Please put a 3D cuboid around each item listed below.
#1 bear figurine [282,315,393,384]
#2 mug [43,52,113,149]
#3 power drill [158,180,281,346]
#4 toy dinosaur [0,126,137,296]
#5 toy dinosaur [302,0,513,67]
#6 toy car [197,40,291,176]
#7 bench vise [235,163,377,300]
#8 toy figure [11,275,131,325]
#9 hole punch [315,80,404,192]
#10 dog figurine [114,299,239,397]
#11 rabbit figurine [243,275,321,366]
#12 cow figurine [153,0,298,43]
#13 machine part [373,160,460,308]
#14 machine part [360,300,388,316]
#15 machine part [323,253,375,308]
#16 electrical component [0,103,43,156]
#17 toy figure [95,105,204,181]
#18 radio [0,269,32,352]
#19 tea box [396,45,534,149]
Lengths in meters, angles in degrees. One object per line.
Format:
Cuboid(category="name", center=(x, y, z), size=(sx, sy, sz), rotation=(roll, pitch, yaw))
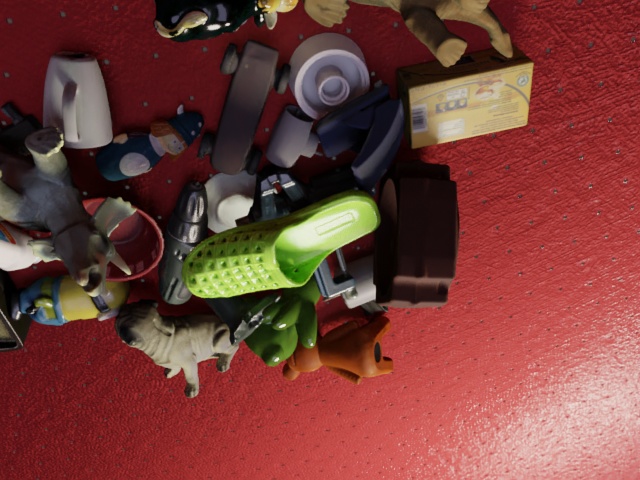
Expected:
Cuboid(category="bear figurine", center=(0.029, 0.212, 1.035), size=(0.196, 0.120, 0.132), rotation=(-7, 179, 28))
Cuboid(category="mug", center=(-0.303, -0.171, 0.660), size=(0.081, 0.110, 0.107), rotation=(2, 116, -10))
Cuboid(category="power drill", center=(-0.163, 0.049, 0.821), size=(0.207, 0.086, 0.232), rotation=(38, 129, 7))
Cuboid(category="toy dinosaur", center=(-0.398, -0.065, 0.680), size=(0.405, 0.131, 0.192), rotation=(23, 152, 19))
Cuboid(category="toy dinosaur", center=(0.014, -0.297, 0.546), size=(0.471, 0.199, 0.105), rotation=(18, 124, -23))
Cuboid(category="toy car", center=(-0.104, -0.173, 0.722), size=(0.089, 0.053, 0.202), rotation=(17, 129, -10))
Cuboid(category="bench vise", center=(-0.005, -0.005, 0.819), size=(0.224, 0.129, 0.240), rotation=(-24, 111, -15))
Cuboid(category="toy figure", center=(-0.401, 0.091, 0.869), size=(0.180, 0.082, 0.089), rotation=(-2, 131, -5))
Cuboid(category="hole punch", center=(0.068, -0.132, 0.719), size=(0.116, 0.092, 0.142), rotation=(-33, 161, 1))
Cuboid(category="dog figurine", center=(-0.235, 0.147, 0.913), size=(0.121, 0.172, 0.190), rotation=(12, 140, 36))
Cuboid(category="rabbit figurine", center=(-0.061, 0.118, 0.921), size=(0.121, 0.159, 0.170), rotation=(29, 104, -19))
Cuboid(category="cow figurine", center=(-0.105, -0.270, 0.614), size=(0.167, 0.098, 0.068), rotation=(-13, 123, 0))
Cuboid(category="machine part", center=(0.135, -0.002, 0.783), size=(0.087, 0.201, 0.201), rotation=(2, 171, -3))
Cuboid(category="machine part", center=(0.127, 0.090, 0.988), size=(0.139, 0.039, 0.084), rotation=(-29, 123, 16))
Cuboid(category="machine part", center=(0.114, 0.054, 0.928), size=(0.243, 0.079, 0.079), rotation=(-22, 129, 9))
Cuboid(category="electrical component", center=(-0.401, -0.136, 0.720), size=(0.063, 0.021, 0.093), rotation=(-24, 130, 10))
Cuboid(category="toy figure", center=(-0.228, -0.129, 0.737), size=(0.154, 0.058, 0.064), rotation=(-23, 168, 7))
Cuboid(category="radio", center=(-0.562, 0.082, 0.837), size=(0.131, 0.073, 0.229), rotation=(-8, 129, -4))
Cuboid(category="tea box", center=(0.197, -0.197, 0.744), size=(0.170, 0.068, 0.098), rotation=(-11, 130, -2))
